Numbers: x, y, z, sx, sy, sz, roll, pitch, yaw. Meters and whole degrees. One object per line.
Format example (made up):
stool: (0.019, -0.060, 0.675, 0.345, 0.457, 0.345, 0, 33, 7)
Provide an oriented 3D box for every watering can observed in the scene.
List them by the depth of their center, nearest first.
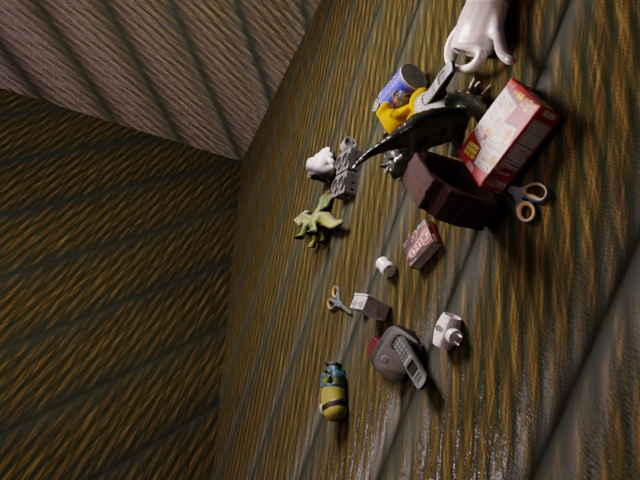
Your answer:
watering can: (0.430, -0.541, 1.328, 0.352, 0.104, 0.222, -133, 58, -66)

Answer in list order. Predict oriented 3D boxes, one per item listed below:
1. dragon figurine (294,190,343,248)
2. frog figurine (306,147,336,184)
dragon figurine: (0.006, -0.106, 2.107, 0.405, 0.121, 0.247, -24, 45, 52)
frog figurine: (0.013, -0.337, 2.223, 0.138, 0.121, 0.161, 11, 74, 36)
